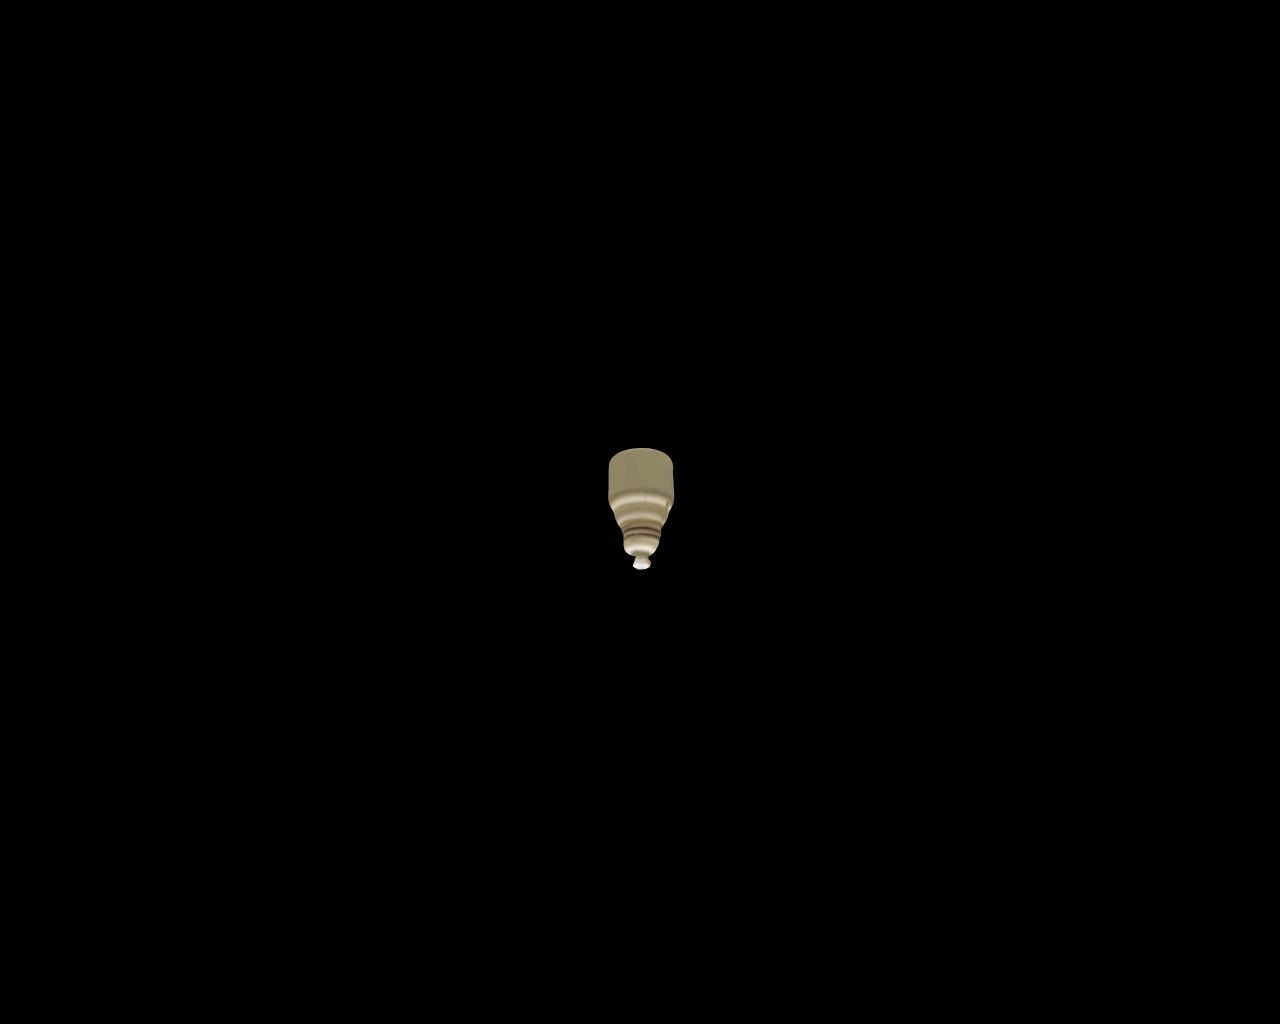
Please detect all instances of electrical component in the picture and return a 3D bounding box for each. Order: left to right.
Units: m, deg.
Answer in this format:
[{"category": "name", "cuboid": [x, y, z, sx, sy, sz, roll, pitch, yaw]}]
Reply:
[{"category": "electrical component", "cuboid": [0.001, -0.003, 0.650, 0.040, 0.078, 0.040, 0, -23, 0]}]
